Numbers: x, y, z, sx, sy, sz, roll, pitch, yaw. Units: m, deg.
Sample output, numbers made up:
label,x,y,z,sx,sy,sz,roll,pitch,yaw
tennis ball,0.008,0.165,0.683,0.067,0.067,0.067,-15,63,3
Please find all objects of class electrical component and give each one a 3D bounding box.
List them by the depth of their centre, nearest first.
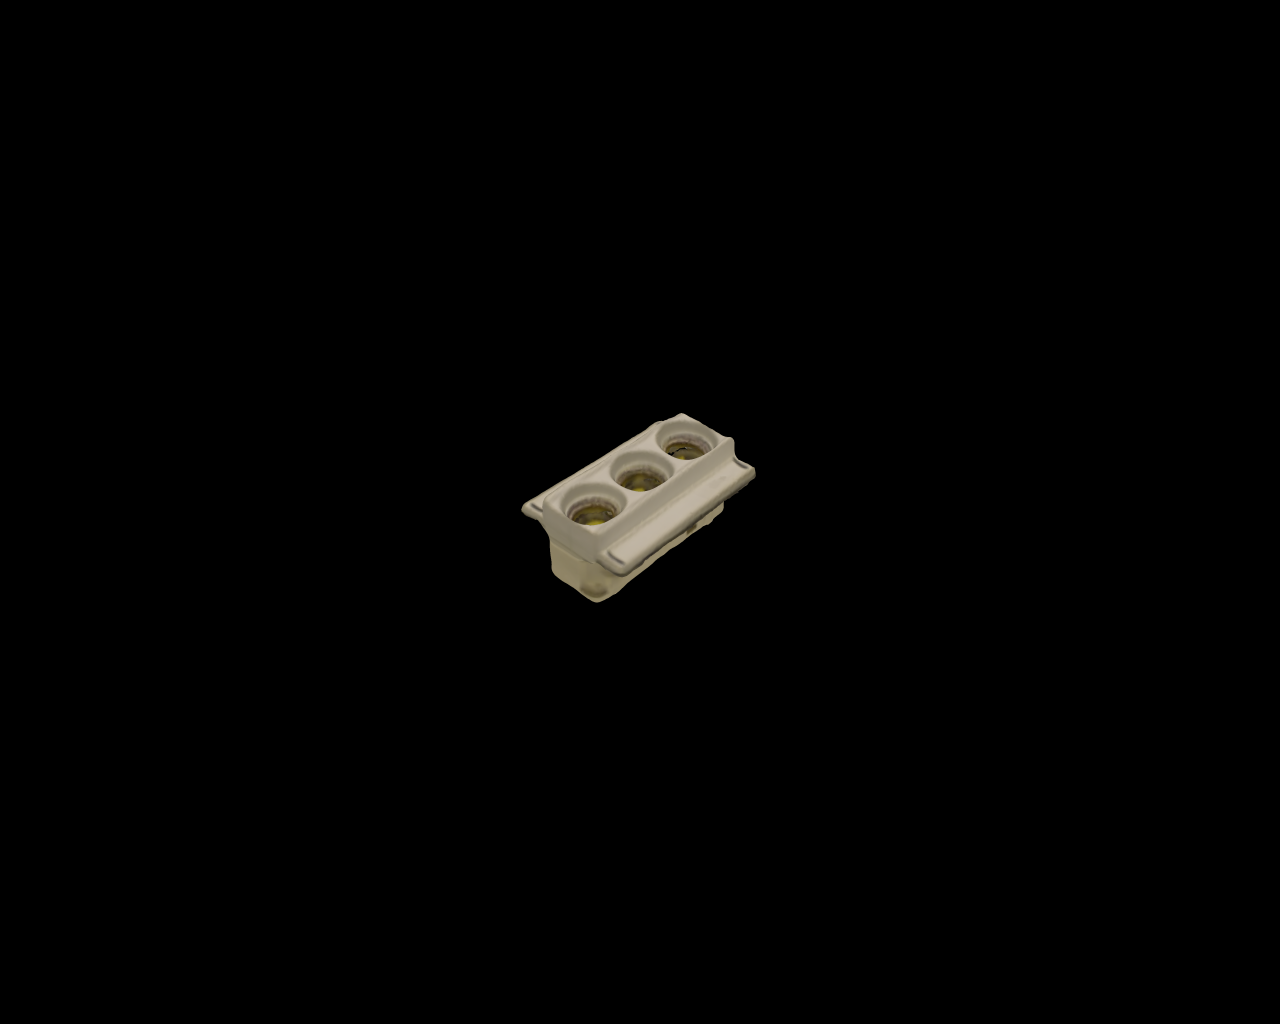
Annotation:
label,x,y,z,sx,sy,sz,roll,pitch,yaw
electrical component,0.001,-0.003,0.650,0.079,0.063,0.121,31,49,31
